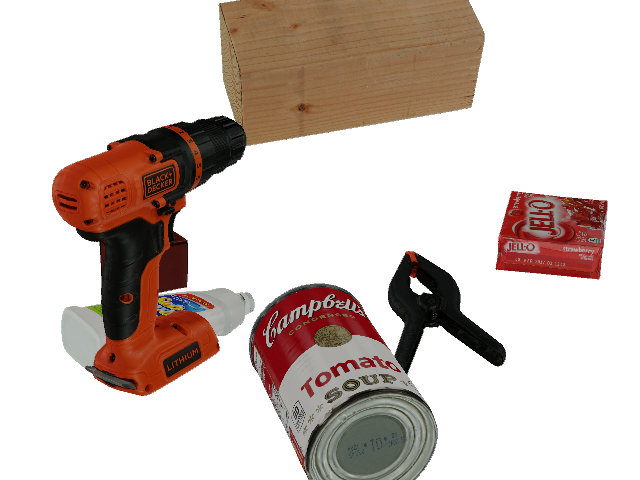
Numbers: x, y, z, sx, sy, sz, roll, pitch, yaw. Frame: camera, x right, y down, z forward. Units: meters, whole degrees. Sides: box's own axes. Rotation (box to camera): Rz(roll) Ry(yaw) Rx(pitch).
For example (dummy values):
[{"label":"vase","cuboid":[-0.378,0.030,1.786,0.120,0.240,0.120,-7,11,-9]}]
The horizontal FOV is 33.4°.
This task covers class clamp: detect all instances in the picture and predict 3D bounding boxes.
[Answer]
[{"label":"clamp","cuboid":[0.129,0.079,1.149,0.120,0.171,0.039,3,-44,-8]}]

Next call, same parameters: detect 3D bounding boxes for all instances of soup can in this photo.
[{"label":"soup can","cuboid":[0.009,0.076,0.541,0.068,0.068,0.102,0,27,-20]}]

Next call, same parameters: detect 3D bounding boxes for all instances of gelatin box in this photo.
[{"label":"gelatin box","cuboid":[0.171,-0.005,0.782,0.073,0.030,0.089,7,25,15]}]

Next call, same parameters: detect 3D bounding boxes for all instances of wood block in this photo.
[{"label":"wood block","cuboid":[0.024,-0.157,0.914,0.206,0.090,0.091,-11,-36,-10]}]

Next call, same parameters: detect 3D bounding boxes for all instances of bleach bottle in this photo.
[{"label":"bleach bottle","cuboid":[-0.198,0.103,1.378,0.250,0.068,0.103,-13,28,-39]}]

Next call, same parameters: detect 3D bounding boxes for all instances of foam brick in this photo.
[{"label":"foam brick","cuboid":[-0.180,0.022,1.086,0.078,0.051,0.053,-10,21,-27]}]

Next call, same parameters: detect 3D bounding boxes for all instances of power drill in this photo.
[{"label":"power drill","cuboid":[-0.118,0.007,0.805,0.057,0.188,0.184,14,26,34]}]
